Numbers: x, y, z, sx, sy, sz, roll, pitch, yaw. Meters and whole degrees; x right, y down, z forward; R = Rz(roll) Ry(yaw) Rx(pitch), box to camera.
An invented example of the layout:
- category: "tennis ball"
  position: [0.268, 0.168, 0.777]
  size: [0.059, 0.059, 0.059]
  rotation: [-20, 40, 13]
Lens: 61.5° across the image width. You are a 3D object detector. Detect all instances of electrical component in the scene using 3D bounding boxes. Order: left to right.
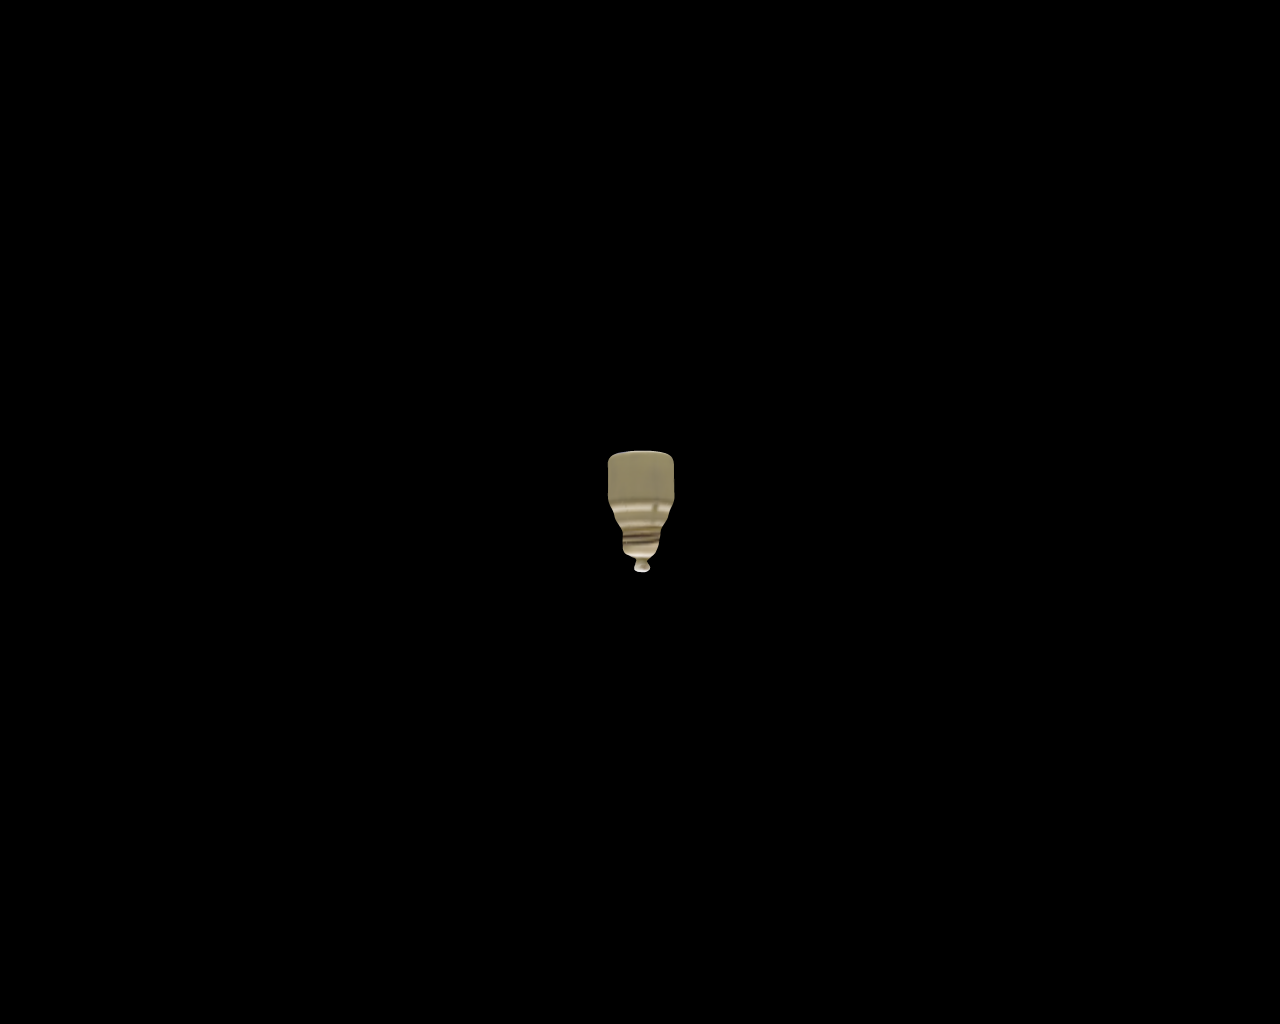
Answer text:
- category: "electrical component"
  position: [0.001, -0.003, 0.650]
  size: [0.040, 0.078, 0.040]
  rotation: [0, -5, 0]
